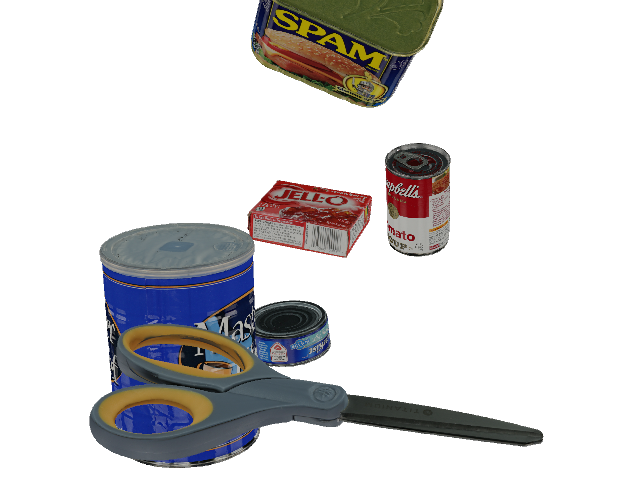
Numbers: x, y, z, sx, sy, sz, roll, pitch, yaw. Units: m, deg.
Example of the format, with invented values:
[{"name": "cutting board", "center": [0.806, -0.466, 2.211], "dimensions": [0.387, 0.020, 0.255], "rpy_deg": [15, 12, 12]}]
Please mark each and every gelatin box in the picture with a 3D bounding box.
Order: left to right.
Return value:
[{"name": "gelatin box", "center": [-0.008, -0.021, 0.911], "dimensions": [0.089, 0.030, 0.073], "rpy_deg": [11, 27, 15]}]

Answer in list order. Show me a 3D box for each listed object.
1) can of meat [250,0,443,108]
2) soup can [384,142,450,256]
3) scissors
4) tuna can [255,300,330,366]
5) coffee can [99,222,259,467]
[{"name": "can of meat", "center": [0.011, -0.129, 0.633], "dimensions": [0.102, 0.057, 0.084], "rpy_deg": [24, -19, -2]}, {"name": "soup can", "center": [0.103, -0.043, 1.133], "dimensions": [0.068, 0.102, 0.068], "rpy_deg": [-3, 35, 2]}, {"name": "scissors", "center": [-0.014, 0.080, 0.468], "dimensions": [0.202, 0.016, 0.096], "rpy_deg": [16, 33, 23]}, {"name": "tuna can", "center": [-0.033, 0.093, 1.077], "dimensions": [0.086, 0.034, 0.086], "rpy_deg": [-5, 22, 2]}, {"name": "coffee can", "center": [-0.094, 0.069, 0.732], "dimensions": [0.103, 0.140, 0.103], "rpy_deg": [-1, 17, 0]}]
